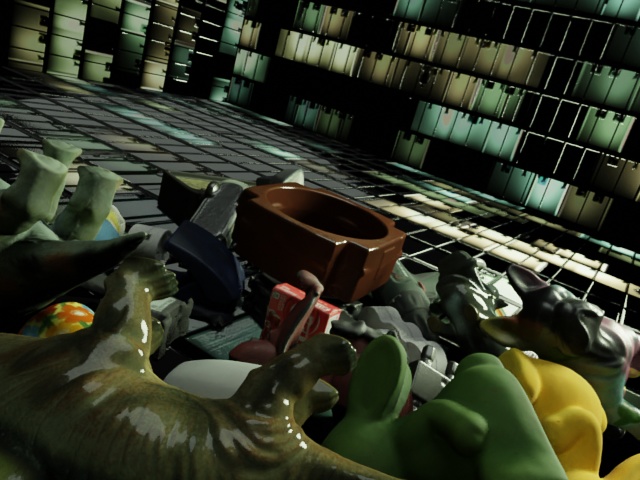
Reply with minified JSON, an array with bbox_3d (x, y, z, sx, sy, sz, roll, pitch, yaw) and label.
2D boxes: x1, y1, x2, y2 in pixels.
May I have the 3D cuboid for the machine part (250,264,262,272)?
[{"bbox_3d":[-0.063,0.032,0.818,0.039,0.084,0.139,47,8,-38],"label":"machine part"}]

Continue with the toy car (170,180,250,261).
[{"bbox_3d":[-0.164,-0.027,0.843,0.074,0.056,0.202,15,45,6],"label":"toy car"}]

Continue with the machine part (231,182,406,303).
[{"bbox_3d":[-0.002,-0.002,0.732,0.202,0.087,0.201,28,22,22],"label":"machine part"}]

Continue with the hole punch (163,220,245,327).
[{"bbox_3d":[-0.149,0.038,0.680,0.116,0.092,0.142,18,12,-8],"label":"hole punch"}]

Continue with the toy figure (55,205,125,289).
[{"bbox_3d":[-0.296,-0.001,0.678,0.089,0.082,0.180,13,19,-18],"label":"toy figure"}]

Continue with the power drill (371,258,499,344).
[{"bbox_3d":[0.176,0.092,0.836,0.207,0.085,0.232,-1,31,-28],"label":"power drill"}]

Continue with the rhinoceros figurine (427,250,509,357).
[{"bbox_3d":[0.199,0.102,0.673,0.112,0.073,0.190,1,60,-40],"label":"rhinoceros figurine"}]

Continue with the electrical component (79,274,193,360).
[{"bbox_3d":[-0.204,0.075,0.571,0.119,0.047,0.075,17,16,4],"label":"electrical component"}]

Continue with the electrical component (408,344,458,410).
[{"bbox_3d":[0.120,0.163,0.579,0.063,0.021,0.094,35,52,-10],"label":"electrical component"}]

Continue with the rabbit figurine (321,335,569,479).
[{"bbox_3d":[0.071,0.151,0.402,0.170,0.121,0.159,-14,61,1],"label":"rabbit figurine"}]

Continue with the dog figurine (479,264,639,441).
[{"bbox_3d":[0.272,0.122,0.600,0.219,0.108,0.191,34,-15,-3],"label":"dog figurine"}]

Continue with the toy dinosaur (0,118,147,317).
[{"bbox_3d":[-0.282,-0.001,0.492,0.131,0.192,0.405,17,9,-40],"label":"toy dinosaur"}]

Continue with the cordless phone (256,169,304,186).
[{"bbox_3d":[-0.042,-0.029,0.897,0.089,0.146,0.184,-6,27,-22],"label":"cordless phone"}]

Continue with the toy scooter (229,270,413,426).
[{"bbox_3d":[0.010,0.106,0.511,0.184,0.135,0.075,16,-1,1],"label":"toy scooter"}]

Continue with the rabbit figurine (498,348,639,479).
[{"bbox_3d":[0.216,0.207,0.478,0.162,0.121,0.173,24,30,-6],"label":"rabbit figurine"}]

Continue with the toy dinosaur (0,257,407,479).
[{"bbox_3d":[-0.143,0.107,0.325,0.472,0.104,0.198,14,41,12],"label":"toy dinosaur"}]

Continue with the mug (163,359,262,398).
[{"bbox_3d":[-0.081,0.143,0.431,0.107,0.080,0.109,10,23,17],"label":"mug"}]

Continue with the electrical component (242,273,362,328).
[{"bbox_3d":[-0.016,0.091,0.683,0.115,0.058,0.134,-1,23,-41],"label":"electrical component"}]

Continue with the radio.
[{"bbox_3d":[-0.177,-0.071,1.025,0.229,0.073,0.131,2,21,-38],"label":"radio"}]
